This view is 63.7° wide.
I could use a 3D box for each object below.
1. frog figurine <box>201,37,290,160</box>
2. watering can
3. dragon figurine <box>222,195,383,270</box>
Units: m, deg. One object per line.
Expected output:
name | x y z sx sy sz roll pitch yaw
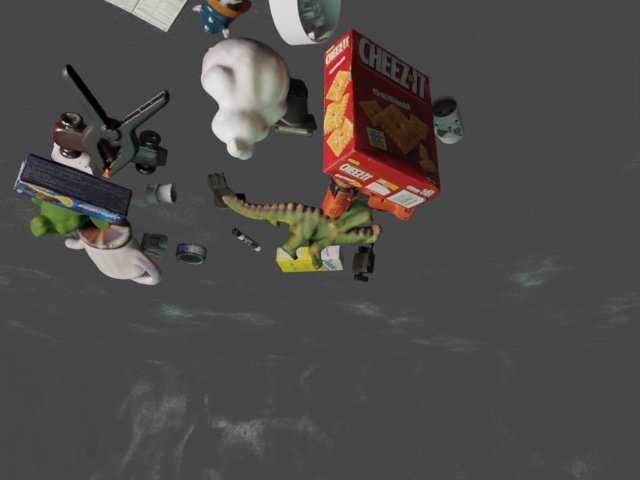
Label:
frog figurine | -0.110 -0.204 0.742 0.122 0.163 0.136 -17 148 33
watering can | -0.558 0.013 1.319 0.349 0.106 0.219 20 144 18
dragon figurine | 0.004 -0.059 1.166 0.240 0.125 0.405 -31 144 23
